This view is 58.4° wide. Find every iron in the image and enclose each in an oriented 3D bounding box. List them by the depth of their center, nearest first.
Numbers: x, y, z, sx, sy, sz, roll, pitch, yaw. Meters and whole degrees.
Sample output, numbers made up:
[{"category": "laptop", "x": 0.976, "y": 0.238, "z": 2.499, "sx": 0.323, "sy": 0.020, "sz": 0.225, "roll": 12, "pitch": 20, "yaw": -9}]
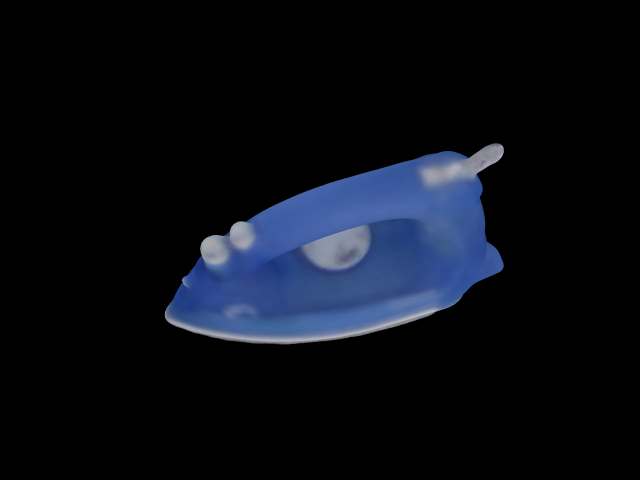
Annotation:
[{"category": "iron", "x": 0.004, "y": 0.001, "z": 0.400, "sx": 0.258, "sy": 0.141, "sz": 0.118, "roll": -17, "pitch": 68, "yaw": -7}]
